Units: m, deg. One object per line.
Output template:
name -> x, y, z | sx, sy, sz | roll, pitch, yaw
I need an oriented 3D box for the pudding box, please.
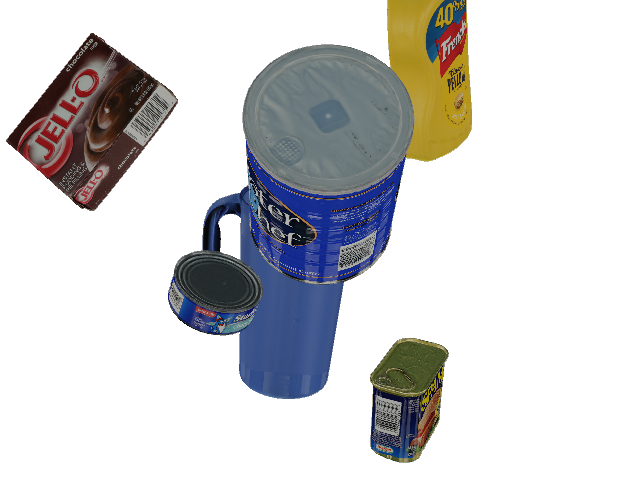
pudding box -> -0.178, -0.093, 0.831 | 0.090, 0.113, 0.039 | 37, -3, 29

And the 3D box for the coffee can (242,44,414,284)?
coffee can -> 0.003, -0.045, 0.695 | 0.103, 0.103, 0.140 | 0, -25, -2

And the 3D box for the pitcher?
pitcher -> -0.045, 0.056, 1.242 | 0.149, 0.243, 0.144 | 23, 28, 37

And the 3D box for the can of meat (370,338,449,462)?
can of meat -> 0.087, 0.159, 1.064 | 0.057, 0.084, 0.102 | 12, 27, 21

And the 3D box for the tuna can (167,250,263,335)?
tuna can -> -0.099, 0.049, 1.001 | 0.086, 0.034, 0.086 | 15, 34, -10

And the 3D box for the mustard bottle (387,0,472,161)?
mustard bottle -> 0.092, -0.170, 0.899 | 0.058, 0.191, 0.096 | 13, 34, 31
